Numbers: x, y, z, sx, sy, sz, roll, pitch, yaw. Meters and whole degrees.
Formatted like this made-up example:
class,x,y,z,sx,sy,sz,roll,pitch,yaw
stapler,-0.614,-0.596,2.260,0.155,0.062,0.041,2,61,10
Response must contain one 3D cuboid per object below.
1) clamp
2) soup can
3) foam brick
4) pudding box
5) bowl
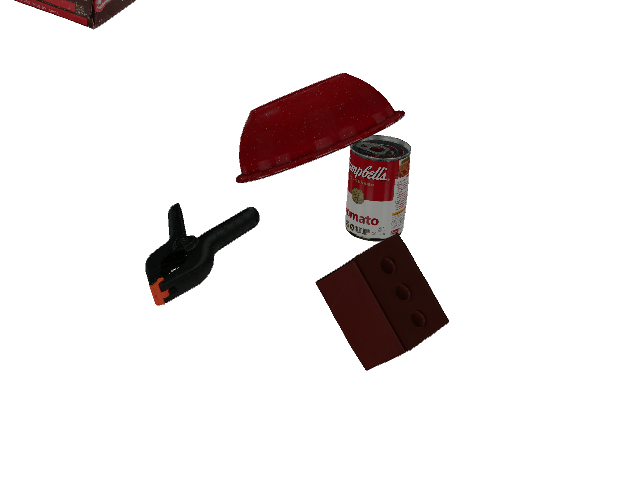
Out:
class,x,y,z,sx,sy,sz,roll,pitch,yaw
clamp,-0.143,0.010,1.241,0.120,0.039,0.171,-7,38,20
soup can,0.063,-0.059,1.194,0.068,0.102,0.068,3,27,-2
foam brick,0.045,0.045,0.776,0.052,0.078,0.051,-28,-3,-43
pudding box,-0.182,-0.209,0.812,0.090,0.039,0.113,22,36,10
bowl,-0.010,-0.106,0.944,0.162,0.055,0.162,-22,9,4
